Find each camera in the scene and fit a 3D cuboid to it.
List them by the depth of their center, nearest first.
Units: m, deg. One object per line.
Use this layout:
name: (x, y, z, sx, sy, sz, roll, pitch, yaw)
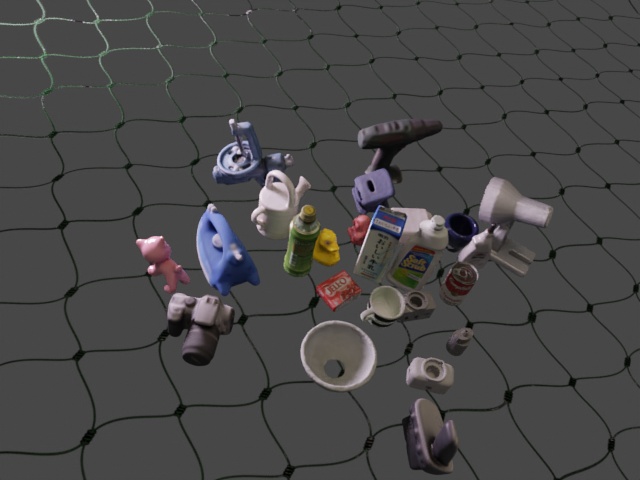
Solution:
camera: (-0.265, 0.191, 1.232, 0.143, 0.101, 0.137, 11, 51, -2)

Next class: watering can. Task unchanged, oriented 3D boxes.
watering can: (-0.098, -0.102, 1.435, 0.101, 0.194, 0.173, 25, 52, 9)

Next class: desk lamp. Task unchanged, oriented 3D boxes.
desk lamp: (0.499, -0.042, 1.497, 0.203, 0.213, 0.118, 32, 53, 13)

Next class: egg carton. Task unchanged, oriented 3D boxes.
egg carton: (0.236, -0.031, 1.528, 0.150, 0.069, 0.107, 1, 52, -11)

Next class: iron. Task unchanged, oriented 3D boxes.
iron: (-0.234, -0.002, 1.363, 0.119, 0.141, 0.257, -18, 58, -23)

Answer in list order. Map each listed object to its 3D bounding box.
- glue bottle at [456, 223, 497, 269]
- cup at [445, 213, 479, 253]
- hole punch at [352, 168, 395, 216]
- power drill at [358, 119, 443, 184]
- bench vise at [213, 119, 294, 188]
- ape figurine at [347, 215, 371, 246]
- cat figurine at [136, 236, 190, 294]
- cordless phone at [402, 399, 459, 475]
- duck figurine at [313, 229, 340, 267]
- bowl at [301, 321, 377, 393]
glue bottle: (0.411, 0.013, 1.462, 0.078, 0.173, 0.037, -3, 53, -14)
cup: (0.351, -0.009, 1.518, 0.118, 0.095, 0.091, -8, 55, -17)
hole punch: (0.146, -0.134, 1.576, 0.101, 0.091, 0.108, -5, 54, -15)
power drill: (0.210, -0.254, 1.608, 0.230, 0.208, 0.075, -4, 53, -14)
bench vise: (-0.176, -0.236, 1.507, 0.208, 0.220, 0.121, -15, 57, -22)
ape figurine: (0.108, -0.031, 1.487, 0.076, 0.092, 0.078, 26, 52, 9)
cat figurine: (-0.360, 0.044, 1.317, 0.127, 0.118, 0.067, 38, 55, 18)
cordless phone: (0.235, 0.375, 1.137, 0.094, 0.185, 0.147, -2, 53, -13)
duck figurine: (0.013, 0.005, 1.444, 0.078, 0.086, 0.104, -24, 61, -27)
bowl: (0.036, 0.266, 1.252, 0.167, 0.075, 0.167, 6, 52, -7)
